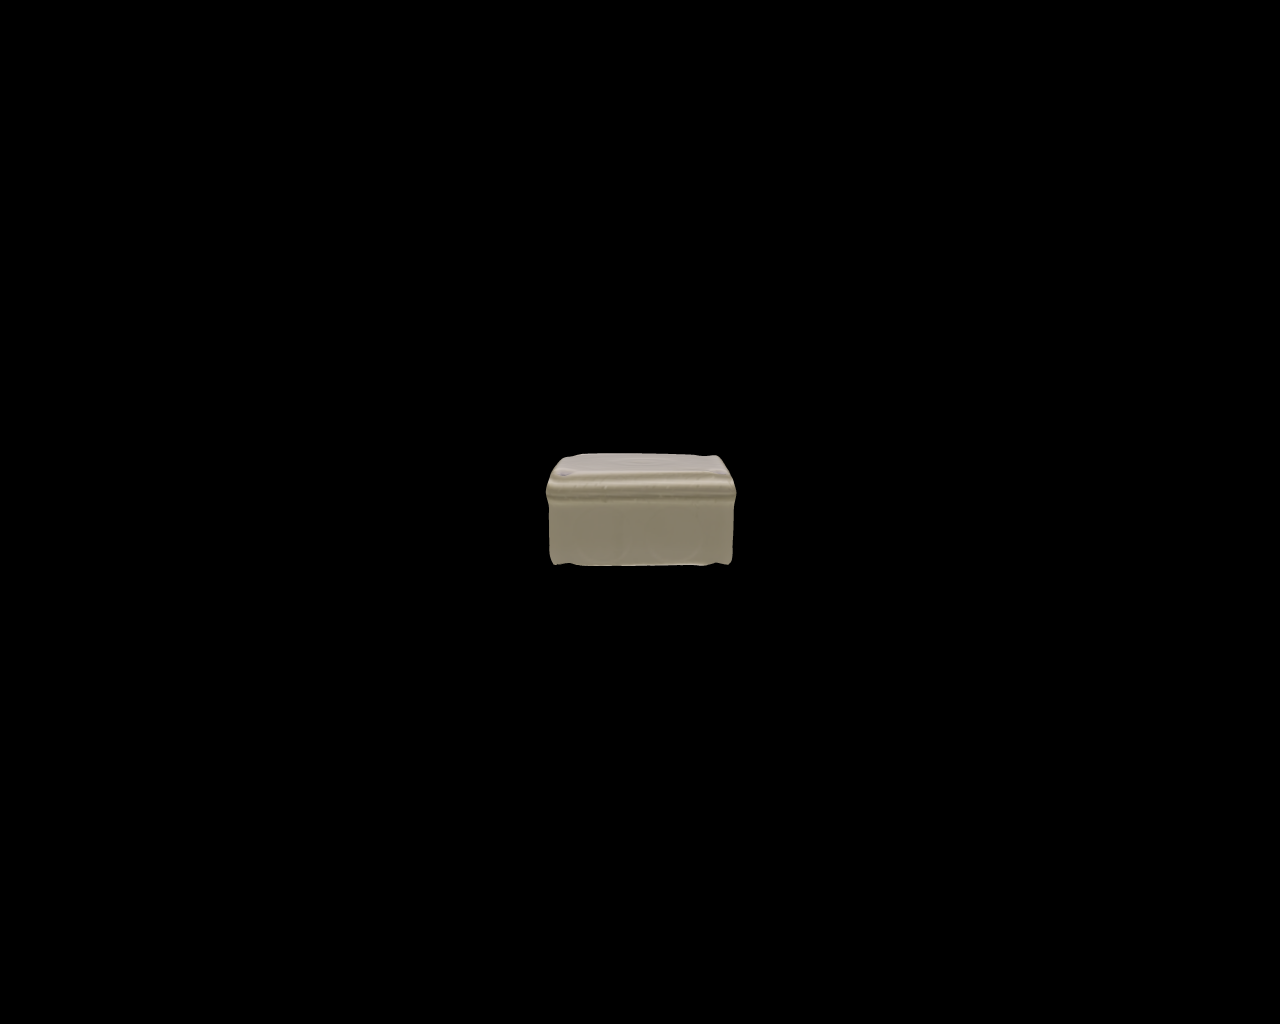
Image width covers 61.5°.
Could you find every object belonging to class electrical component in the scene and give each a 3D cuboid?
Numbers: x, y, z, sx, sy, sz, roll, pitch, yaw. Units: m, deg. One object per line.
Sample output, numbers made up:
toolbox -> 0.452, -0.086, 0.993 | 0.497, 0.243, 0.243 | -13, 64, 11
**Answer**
electrical component -> 0.001, -0.003, 0.650 | 0.109, 0.056, 0.109 | 0, 9, 0
